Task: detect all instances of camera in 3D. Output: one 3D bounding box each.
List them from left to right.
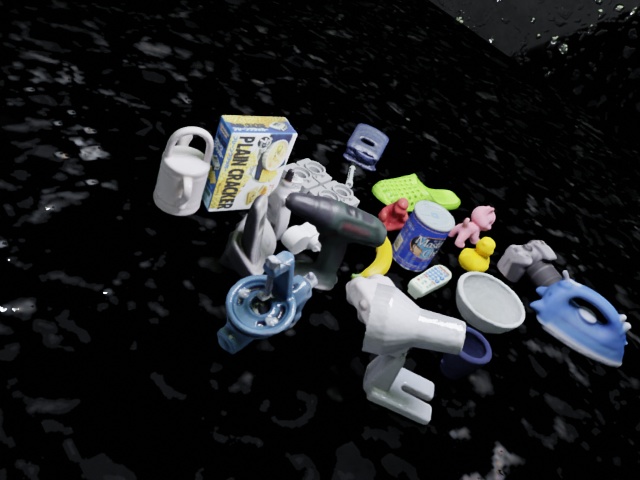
[{"bbox_3d":[0.563,0.073,1.487,0.144,0.100,0.136,-1,45,-31],"label":"camera"}]

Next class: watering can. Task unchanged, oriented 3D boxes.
[{"bbox_3d":[-0.283,-0.159,1.193,0.101,0.194,0.172,-13,52,-39],"label":"watering can"}]

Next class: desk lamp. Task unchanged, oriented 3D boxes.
[{"bbox_3d":[0.150,0.194,1.013,0.203,0.213,0.118,25,37,-1],"label":"desk lamp"}]

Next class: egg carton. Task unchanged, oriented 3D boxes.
[{"bbox_3d":[0.119,0.137,1.181,0.107,0.069,0.150,-6,48,-35],"label":"egg carton"}]

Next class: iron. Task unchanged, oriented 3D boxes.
[{"bbox_3d":[0.643,0.185,1.369,0.258,0.141,0.119,35,38,11],"label":"iron"}]

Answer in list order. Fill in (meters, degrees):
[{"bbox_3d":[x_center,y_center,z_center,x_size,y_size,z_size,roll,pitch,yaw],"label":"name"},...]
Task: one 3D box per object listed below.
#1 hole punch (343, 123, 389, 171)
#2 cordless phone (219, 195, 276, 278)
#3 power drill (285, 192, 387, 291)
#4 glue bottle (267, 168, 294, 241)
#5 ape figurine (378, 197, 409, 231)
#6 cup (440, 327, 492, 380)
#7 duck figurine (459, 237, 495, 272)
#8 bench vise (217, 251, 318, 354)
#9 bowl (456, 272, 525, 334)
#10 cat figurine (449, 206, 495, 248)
[{"bbox_3d":[0.134,-0.268,1.649,0.108,0.091,0.101,27,37,1],"label":"hole punch"},{"bbox_3d":[-0.121,-0.027,1.139,0.094,0.185,0.147,23,37,-3],"label":"cordless phone"},{"bbox_3d":[0.011,0.004,1.160,0.230,0.208,0.075,8,41,-23],"label":"power drill"},{"bbox_3d":[-0.087,-0.083,1.234,0.037,0.173,0.078,-18,55,-42],"label":"glue bottle"},{"bbox_3d":[0.193,-0.069,1.447,0.078,0.092,0.076,27,37,1],"label":"ape figurine"},{"bbox_3d":[0.272,0.224,1.145,0.092,0.095,0.117,-11,50,-38],"label":"cup"},{"bbox_3d":[0.408,0.032,1.459,0.105,0.086,0.077,-17,55,-42],"label":"duck figurine"},{"bbox_3d":[-0.081,0.082,1.006,0.121,0.219,0.208,31,38,7],"label":"bench vise"},{"bbox_3d":[0.373,0.155,1.303,0.168,0.074,0.167,16,38,-13],"label":"bowl"},{"bbox_3d":[0.416,-0.047,1.530,0.128,0.117,0.067,-12,51,-39],"label":"cat figurine"}]
